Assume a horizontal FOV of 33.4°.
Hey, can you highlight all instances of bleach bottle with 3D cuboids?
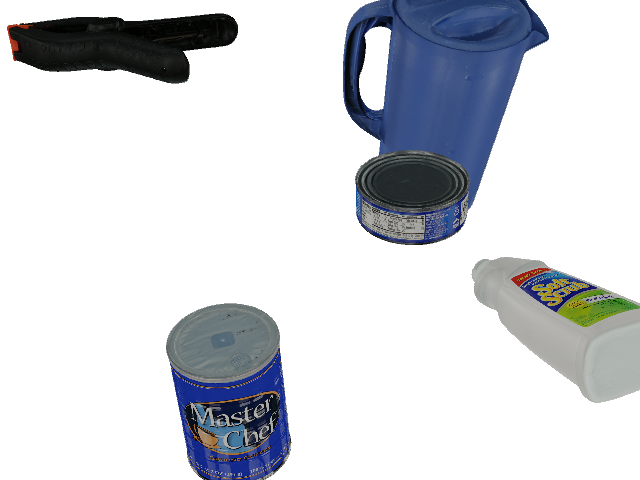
[{"bbox_3d":[0.215,0.068,1.010,0.102,0.068,0.251,-14,21,-21],"label":"bleach bottle"}]

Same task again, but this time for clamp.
[{"bbox_3d":[-0.149,-0.150,0.804,0.172,0.039,0.120,10,22,21],"label":"clamp"}]

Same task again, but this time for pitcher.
[{"bbox_3d":[0.112,-0.136,1.065,0.144,0.243,0.149,-32,57,-32],"label":"pitcher"}]

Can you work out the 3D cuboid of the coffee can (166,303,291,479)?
[{"bbox_3d":[-0.083,0.145,0.998,0.103,0.140,0.103,-3,36,2],"label":"coffee can"}]

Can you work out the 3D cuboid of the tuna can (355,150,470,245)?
[{"bbox_3d":[0.069,-0.033,0.805,0.086,0.034,0.086,-1,34,1],"label":"tuna can"}]
